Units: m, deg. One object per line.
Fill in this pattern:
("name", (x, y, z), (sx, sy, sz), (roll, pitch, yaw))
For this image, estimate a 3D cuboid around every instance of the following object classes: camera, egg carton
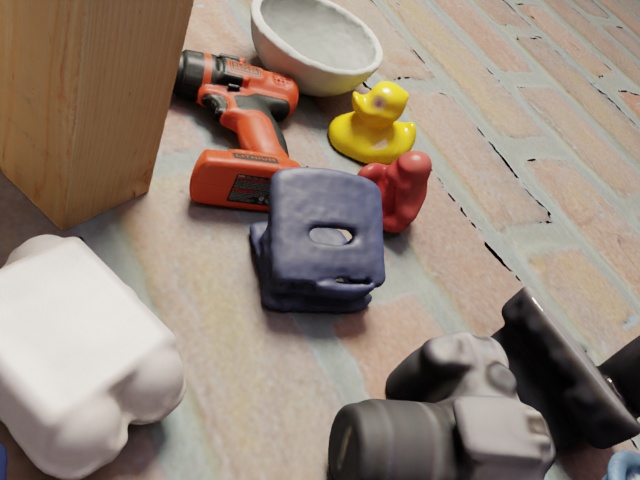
("camera", (0.080, 0.131, 0.402), (0.137, 0.100, 0.143), (11, 47, -20))
("egg carton", (-0.159, 0.067, 0.353), (0.150, 0.069, 0.107), (41, 44, 11))

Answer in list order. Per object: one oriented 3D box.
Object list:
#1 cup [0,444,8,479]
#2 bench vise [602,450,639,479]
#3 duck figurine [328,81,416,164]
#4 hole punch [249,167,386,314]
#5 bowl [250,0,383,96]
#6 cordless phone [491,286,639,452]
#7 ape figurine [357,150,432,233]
("cup", (-0.155, 0.160, 0.252), (0.092, 0.095, 0.117), (5, 49, -25))
("bench vise", (0.215, 0.197, 0.328), (0.121, 0.219, 0.208), (43, 45, 13))
("duck figurine", (0.070, -0.139, 0.652), (0.105, 0.086, 0.077), (6, 49, -24))
("hole punch", (0.004, 0.002, 0.485), (0.109, 0.091, 0.101), (4, 50, -26))
("bowl", (-0.013, -0.226, 0.694), (0.168, 0.074, 0.167), (15, 46, -16))
("cordless phone", (0.234, 0.080, 0.470), (0.094, 0.185, 0.147), (-15, 59, -37))
("ape figurine", (0.079, -0.054, 0.574), (0.076, 0.092, 0.077), (0, 51, -28))
